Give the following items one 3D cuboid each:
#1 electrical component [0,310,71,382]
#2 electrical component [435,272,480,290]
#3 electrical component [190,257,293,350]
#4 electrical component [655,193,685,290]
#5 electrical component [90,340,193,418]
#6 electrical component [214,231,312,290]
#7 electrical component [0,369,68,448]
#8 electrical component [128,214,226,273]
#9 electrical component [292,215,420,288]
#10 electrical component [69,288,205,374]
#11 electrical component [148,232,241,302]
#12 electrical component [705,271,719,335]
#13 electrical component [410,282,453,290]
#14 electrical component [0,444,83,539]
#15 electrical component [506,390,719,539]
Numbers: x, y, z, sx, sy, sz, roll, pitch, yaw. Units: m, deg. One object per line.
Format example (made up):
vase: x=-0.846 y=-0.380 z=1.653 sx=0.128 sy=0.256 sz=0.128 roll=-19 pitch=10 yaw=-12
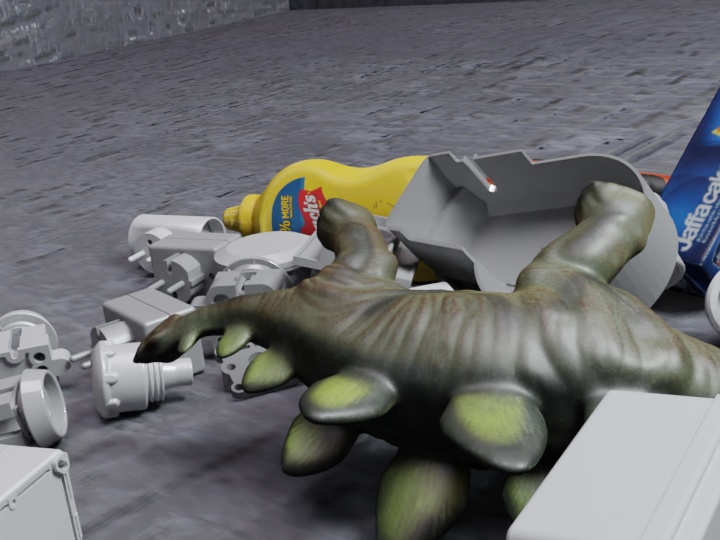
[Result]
electrical component: x=-0.230 y=0.058 z=0.730 sx=0.066 sy=0.048 sz=0.055 roll=-11 pitch=26 yaw=-11
electrical component: x=0.130 y=-0.005 z=0.777 sx=0.138 sy=0.052 sz=0.074 roll=7 pitch=23 yaw=37
electrical component: x=-0.076 y=0.024 z=0.755 sx=0.078 sy=0.058 sz=0.057 roll=-3 pitch=21 yaw=6
electrical component: x=0.184 y=-0.018 z=0.704 sx=0.045 sy=0.045 sz=0.055 roll=-6 pitch=57 yaw=1
electrical component: x=-0.137 y=0.066 z=0.675 sx=0.062 sy=0.048 sz=0.048 roll=-4 pitch=17 yaw=-15
electrical component: x=-0.069 y=0.004 z=0.822 sx=0.080 sy=0.051 sz=0.080 roll=-6 pitch=19 yaw=2
electrical component: x=-0.208 y=0.086 z=0.638 sx=0.055 sy=0.048 sz=0.066 roll=-15 pitch=19 yaw=-1
electrical component: x=-0.170 y=-0.021 z=0.940 sx=0.077 sy=0.043 sz=0.079 roll=3 pitch=21 yaw=27
electrical component: x=0.000 y=0.000 z=0.760 sx=0.079 sy=0.063 sz=0.121 roll=12 pitch=15 yaw=5
electrical component: x=-0.155 y=0.050 z=0.721 sx=0.077 sy=0.047 sz=0.066 roll=-20 pitch=23 yaw=-34
electrical component: x=-0.138 y=0.004 z=0.852 sx=0.066 sy=0.047 sz=0.077 roll=3 pitch=21 yaw=26
electrical component: x=0.283 y=0.020 z=0.657 sx=0.138 sy=0.052 sz=0.074 roll=-1 pitch=-5 yaw=16
electrical component: x=0.028 y=0.048 z=0.664 sx=0.083 sy=0.047 sz=0.075 roll=-10 pitch=22 yaw=-11
electrical component: x=-0.173 y=0.122 z=0.493 sx=0.061 sy=0.061 sz=0.096 roll=1 pitch=20 yaw=21
electrical component: x=0.098 y=0.111 z=0.362 sx=0.056 sy=0.108 sz=0.109 roll=2 pitch=20 yaw=31
